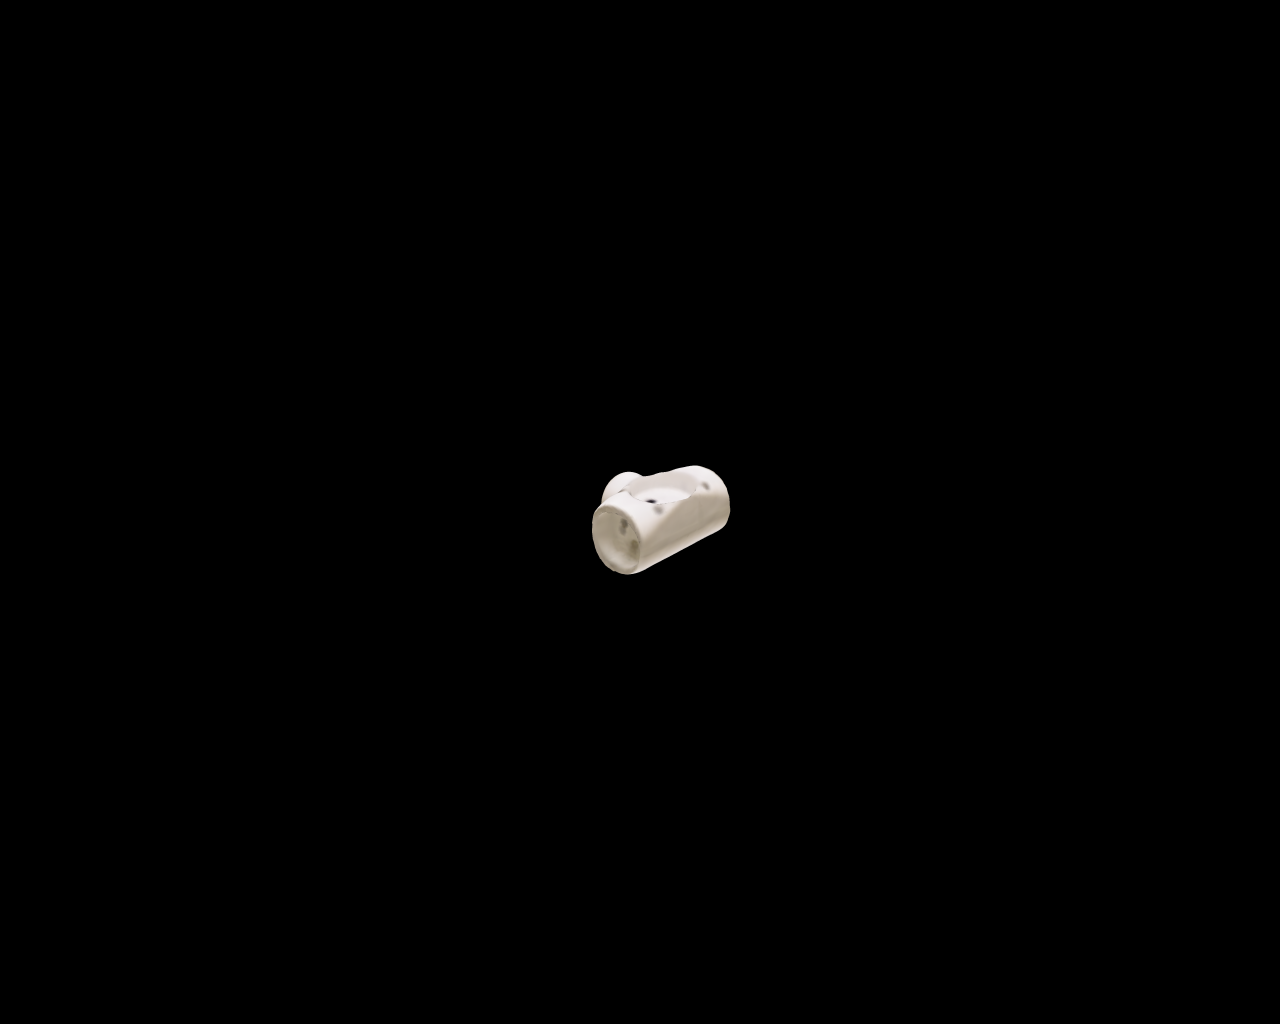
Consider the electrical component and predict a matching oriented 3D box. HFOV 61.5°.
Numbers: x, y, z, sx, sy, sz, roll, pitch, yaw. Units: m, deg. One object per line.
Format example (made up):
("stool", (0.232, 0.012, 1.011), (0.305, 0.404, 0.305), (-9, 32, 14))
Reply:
("electrical component", (0.001, -0.003, 0.650), (0.077, 0.044, 0.079), (-25, 37, -38))
